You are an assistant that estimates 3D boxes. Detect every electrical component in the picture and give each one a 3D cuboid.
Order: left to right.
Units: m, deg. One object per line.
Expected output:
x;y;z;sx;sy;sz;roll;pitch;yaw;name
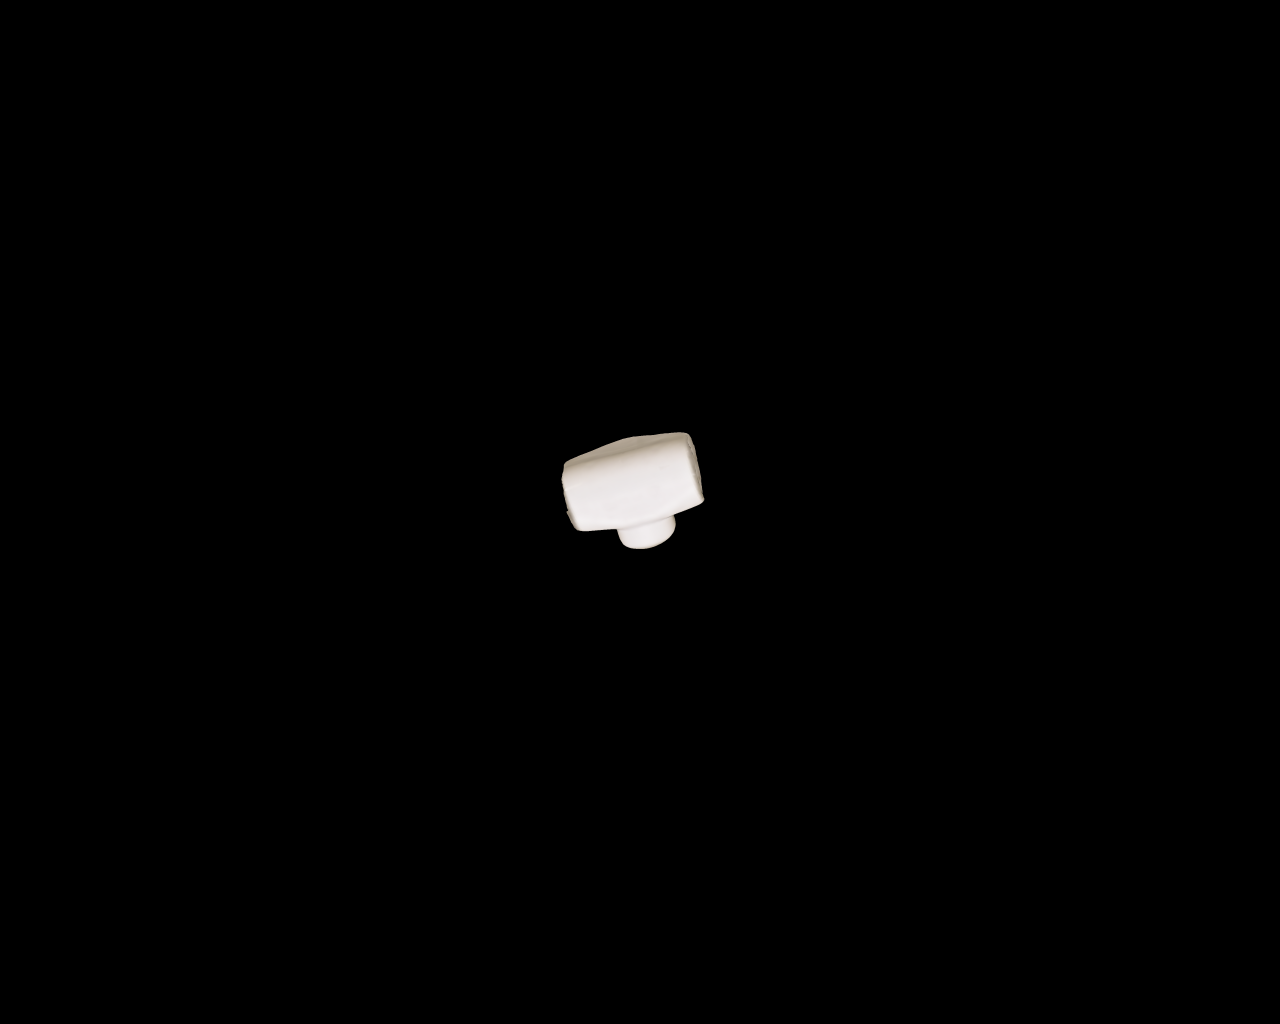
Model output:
0.001;-0.003;0.650;0.077;0.079;0.044;-14;26;7;electrical component
